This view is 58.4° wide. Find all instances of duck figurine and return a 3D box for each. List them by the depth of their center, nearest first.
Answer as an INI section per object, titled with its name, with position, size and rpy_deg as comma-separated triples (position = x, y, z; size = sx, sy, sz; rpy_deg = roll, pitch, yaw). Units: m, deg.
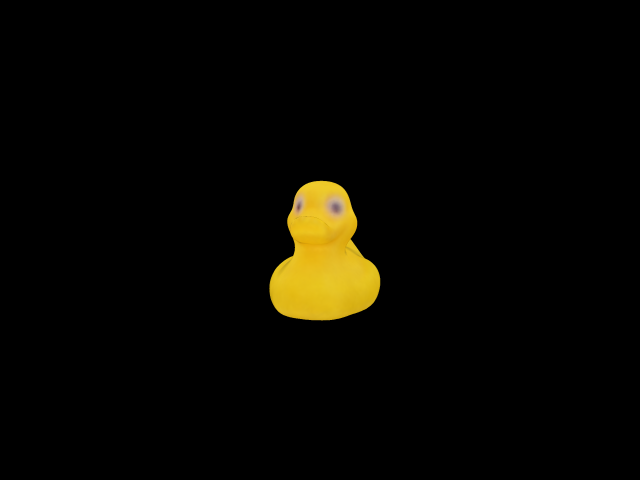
[duck figurine]
position = 0.004, 0.001, 0.400
size = 0.077, 0.086, 0.105
rpy_deg = 3, 10, 16
